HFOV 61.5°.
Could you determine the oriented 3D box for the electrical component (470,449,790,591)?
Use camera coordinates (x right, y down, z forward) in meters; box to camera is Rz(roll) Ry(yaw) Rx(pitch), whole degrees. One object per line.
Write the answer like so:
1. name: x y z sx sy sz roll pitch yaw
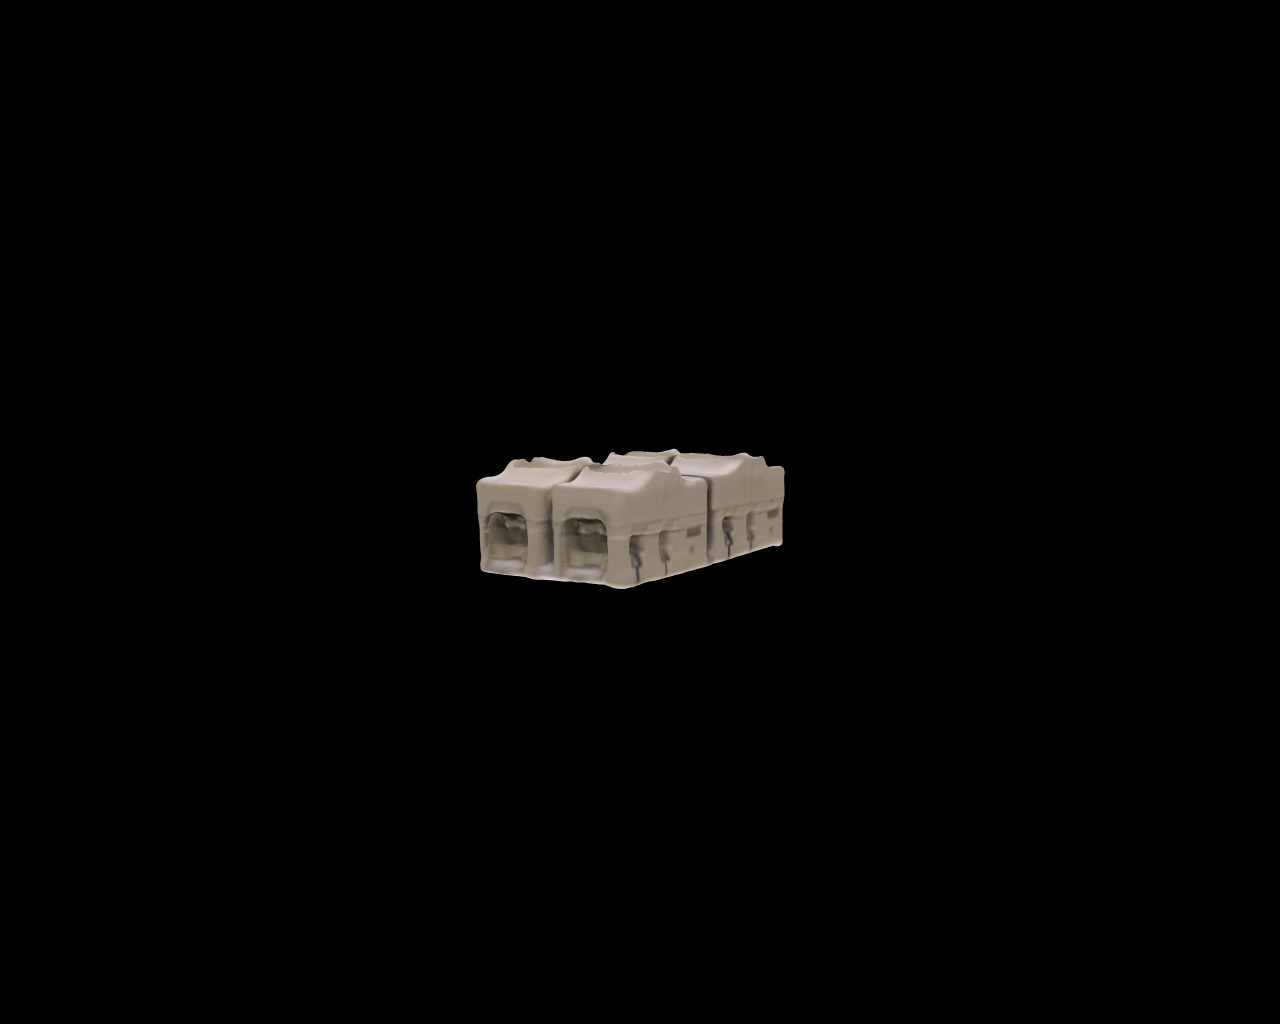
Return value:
1. electrical component: 0.001 -0.003 0.650 0.105 0.060 0.186 5 9 35
